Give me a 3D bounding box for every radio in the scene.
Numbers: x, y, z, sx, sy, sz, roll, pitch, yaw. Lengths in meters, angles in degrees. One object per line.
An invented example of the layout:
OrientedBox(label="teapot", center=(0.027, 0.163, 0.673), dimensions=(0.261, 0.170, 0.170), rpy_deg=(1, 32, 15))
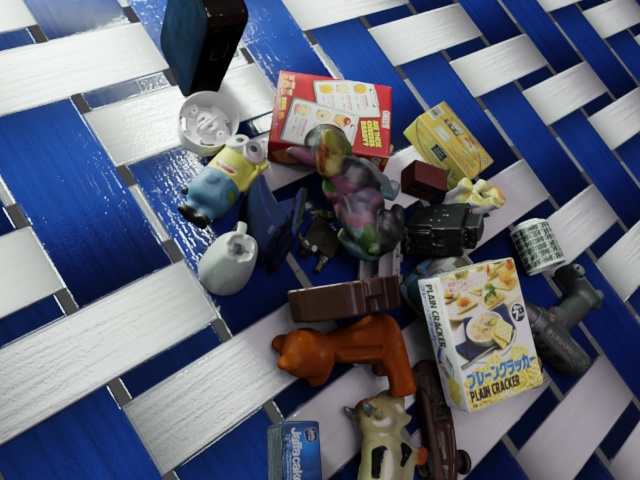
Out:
OrientedBox(label="radio", center=(-0.196, -0.345, 0.885), dimensions=(0.073, 0.229, 0.131), rpy_deg=(-20, 81, -27))

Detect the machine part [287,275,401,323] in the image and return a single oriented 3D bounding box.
OrientedBox(label="machine part", center=(0.040, 0.091, 0.827), dimensions=(0.179, 0.179, 0.056), rpy_deg=(-6, 83, -27))

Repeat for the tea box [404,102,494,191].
OrientedBox(label="tea box", center=(0.270, -0.194, 1.129), dimensions=(0.098, 0.068, 0.169), rpy_deg=(-33, 85, -32))

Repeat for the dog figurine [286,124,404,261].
OrientedBox(label="dog figurine", center=(0.041, -0.085, 0.872), dimensions=(0.219, 0.108, 0.191), rpy_deg=(37, 42, -45))

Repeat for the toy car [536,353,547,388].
OrientedBox(label="toy car", center=(0.323, 0.193, 0.974), dimensions=(0.202, 0.073, 0.056), rpy_deg=(48, 54, 1))

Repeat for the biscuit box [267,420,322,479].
OrientedBox(label="biscuit box", center=(-0.034, 0.355, 0.739), dimensions=(0.059, 0.063, 0.202), rpy_deg=(7, 65, -24))

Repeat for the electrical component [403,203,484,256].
OrientedBox(label="electrical component", center=(0.228, -0.021, 0.979), dimensions=(0.115, 0.134, 0.058), rpy_deg=(-55, 139, -53))

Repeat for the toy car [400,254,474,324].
OrientedBox(label="toy car", center=(0.231, 0.072, 0.970), dimensions=(0.162, 0.103, 0.109), rpy_deg=(-36, 86, -31))

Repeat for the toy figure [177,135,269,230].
OrientedBox(label="toy figure", center=(-0.159, -0.097, 0.878), dimensions=(0.082, 0.089, 0.180), rpy_deg=(41, 65, -18))

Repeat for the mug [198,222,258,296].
OrientedBox(label="mug", center=(-0.130, 0.021, 0.820), dimensions=(0.081, 0.107, 0.109), rpy_deg=(26, 61, -14))

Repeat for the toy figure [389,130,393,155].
OrientedBox(label="toy figure", center=(0.101, -0.158, 1.040), dimensions=(0.057, 0.064, 0.154), rpy_deg=(49, 53, -43))

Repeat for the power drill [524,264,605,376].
OrientedBox(label="power drill", center=(0.467, 0.134, 1.067), dimensions=(0.232, 0.086, 0.207), rpy_deg=(50, 53, 1))

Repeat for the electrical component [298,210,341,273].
OrientedBox(label="electrical component", center=(-0.001, -0.003, 0.928), dimensions=(0.078, 0.045, 0.102), rpy_deg=(39, 57, -3))

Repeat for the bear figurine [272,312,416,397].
OrientedBox(label="bear figurine", center=(0.032, 0.185, 0.822), dimensions=(0.196, 0.120, 0.131), rpy_deg=(-16, 103, -12))

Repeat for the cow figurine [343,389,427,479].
OrientedBox(label="cow figurine", center=(0.092, 0.321, 0.805), dimensions=(0.127, 0.085, 0.195), rpy_deg=(26, 60, -20))

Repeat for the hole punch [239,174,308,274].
OrientedBox(label="hole punch", center=(-0.081, -0.028, 0.856), dimensions=(0.092, 0.142, 0.116), rpy_deg=(20, 47, -18))

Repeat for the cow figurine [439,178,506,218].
OrientedBox(label="cow figurine", center=(0.307, -0.071, 1.087), dimensions=(0.167, 0.098, 0.068), rpy_deg=(-2, 61, -46))

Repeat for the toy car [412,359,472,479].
OrientedBox(label="toy car", center=(0.194, 0.297, 0.881), dimensions=(0.089, 0.053, 0.202), rpy_deg=(7, 64, -26))
